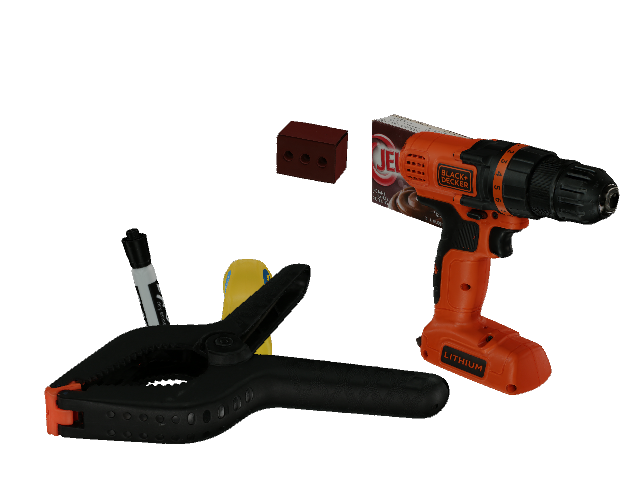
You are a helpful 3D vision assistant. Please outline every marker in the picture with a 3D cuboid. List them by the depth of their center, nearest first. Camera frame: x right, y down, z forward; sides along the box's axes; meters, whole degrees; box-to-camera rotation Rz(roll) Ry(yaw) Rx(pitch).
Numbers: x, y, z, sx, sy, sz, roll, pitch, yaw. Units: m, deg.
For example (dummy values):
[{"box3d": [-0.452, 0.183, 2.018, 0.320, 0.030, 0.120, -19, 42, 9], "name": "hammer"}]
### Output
[{"box3d": [-0.128, 0.049, 0.813, 0.020, 0.121, 0.020, -11, 17, 3], "name": "marker"}]

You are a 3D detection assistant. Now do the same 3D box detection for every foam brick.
[{"box3d": [-0.010, -0.108, 1.304, 0.078, 0.053, 0.051, 11, 30, 16], "name": "foam brick"}]

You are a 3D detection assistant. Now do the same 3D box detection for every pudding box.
[{"box3d": [0.100, -0.070, 1.070, 0.039, 0.090, 0.114, -22, 31, -37], "name": "pudding box"}]

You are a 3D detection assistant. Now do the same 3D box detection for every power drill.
[{"box3d": [0.137, 0.017, 0.802, 0.057, 0.188, 0.185, -17, 24, -38], "name": "power drill"}]

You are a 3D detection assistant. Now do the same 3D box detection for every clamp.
[{"box3d": [-0.055, 0.067, 0.609, 0.209, 0.036, 0.165, -8, 27, -23], "name": "clamp"}]

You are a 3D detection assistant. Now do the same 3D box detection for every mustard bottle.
[{"box3d": [-0.080, 0.075, 1.160, 0.058, 0.096, 0.191, -1, 28, -2], "name": "mustard bottle"}]
